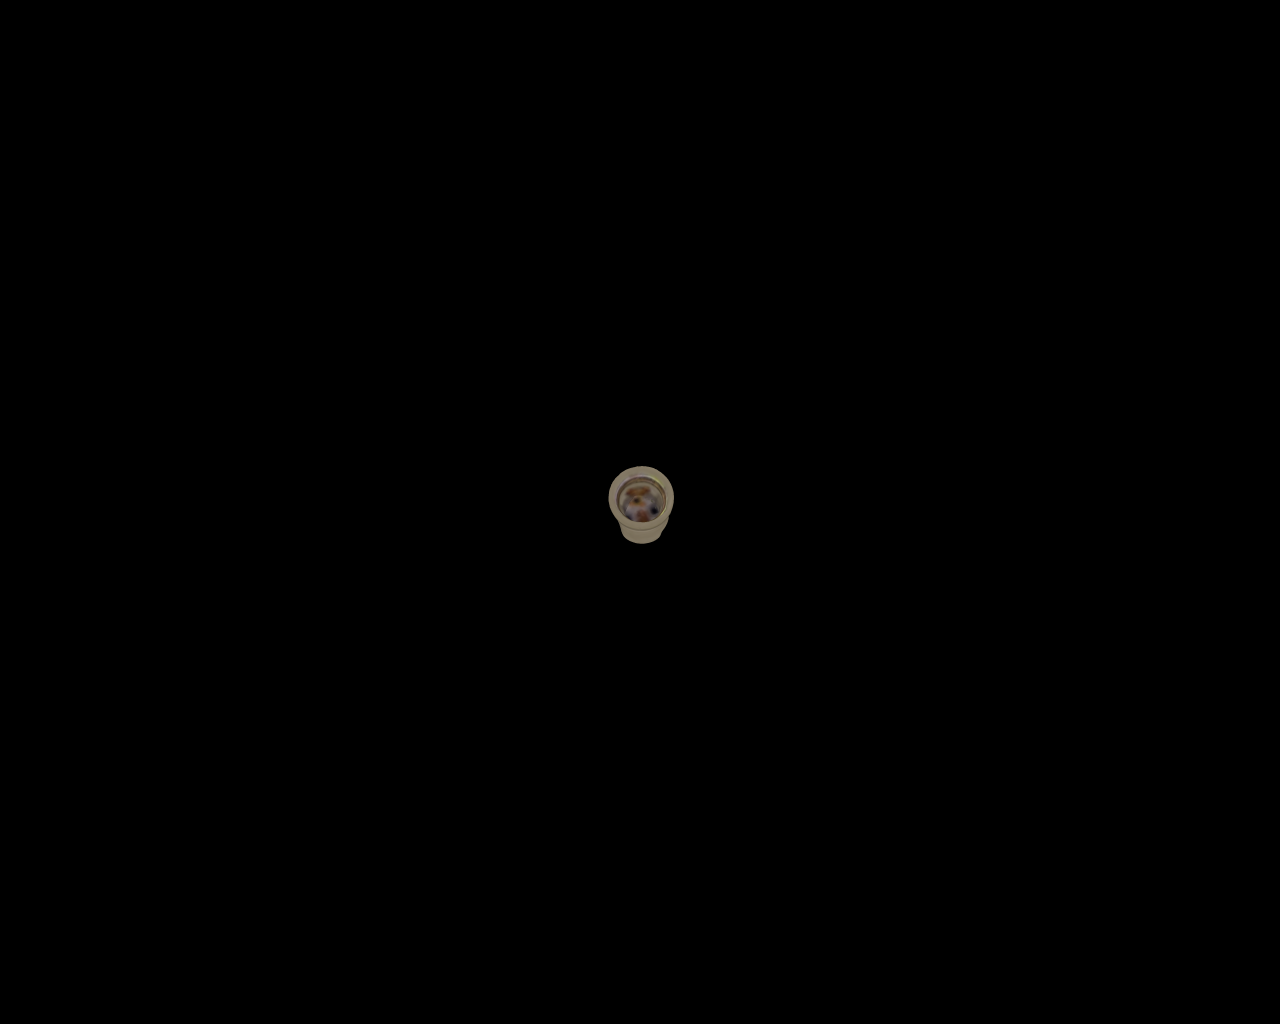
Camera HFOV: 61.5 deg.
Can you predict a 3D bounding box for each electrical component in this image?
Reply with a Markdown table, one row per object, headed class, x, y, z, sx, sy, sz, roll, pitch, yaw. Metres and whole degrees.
| class | x | y | z | sx | sy | sz | roll | pitch | yaw |
| --- | --- | --- | --- | --- | --- | --- | --- | --- | --- |
| electrical component | 0.001 | -0.003 | 0.650 | 0.040 | 0.040 | 0.046 | 0 | -21 | 0 |
